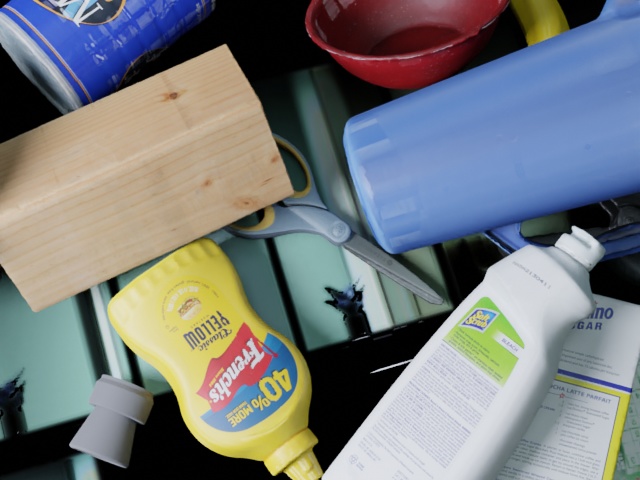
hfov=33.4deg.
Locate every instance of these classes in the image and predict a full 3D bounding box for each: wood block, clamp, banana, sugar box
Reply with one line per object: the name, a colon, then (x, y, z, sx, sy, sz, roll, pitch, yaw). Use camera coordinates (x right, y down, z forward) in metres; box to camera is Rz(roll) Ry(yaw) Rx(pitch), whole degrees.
wood block: (-0.136, -0.046, 0.767, 0.206, 0.090, 0.091, -25, 43, -4)
clamp: (0.234, -0.021, 0.832, 0.171, 0.039, 0.120, 16, 82, 3)
banana: (0.158, -0.214, 0.872, 0.037, 0.069, 0.198, -35, 68, 26)
sugar box: (0.173, 0.124, 0.776, 0.093, 0.048, 0.176, 15, 75, 9)

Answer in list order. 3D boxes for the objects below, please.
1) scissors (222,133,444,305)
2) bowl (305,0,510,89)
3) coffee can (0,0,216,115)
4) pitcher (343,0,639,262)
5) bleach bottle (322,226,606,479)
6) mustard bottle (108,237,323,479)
scissors: (-0.005, 0.001, 0.824, 0.096, 0.016, 0.202, -38, 79, -11)
bowl: (0.072, -0.166, 0.834, 0.162, 0.055, 0.162, -10, 41, 8)
coffee can: (-0.165, -0.173, 0.819, 0.140, 0.103, 0.103, -43, 81, -14)
pitcher: (0.149, -0.064, 0.777, 0.243, 0.145, 0.149, -18, 55, 9)
bleach bottle: (0.115, 0.101, 0.738, 0.103, 0.068, 0.251, 39, 90, 32)
mustard bottle: (-0.063, 0.098, 0.771, 0.096, 0.058, 0.192, -35, 79, -18)
